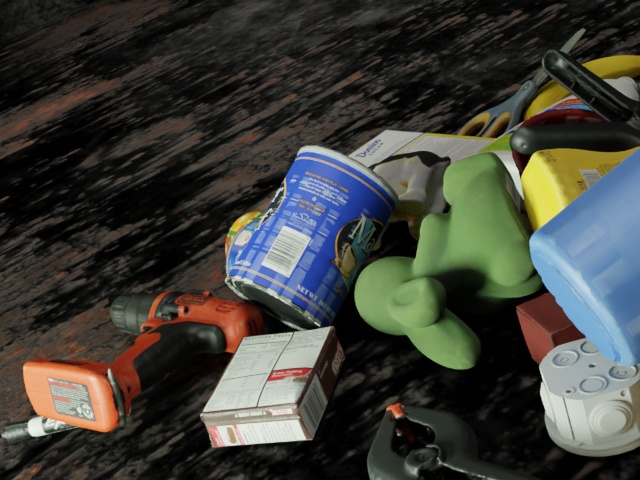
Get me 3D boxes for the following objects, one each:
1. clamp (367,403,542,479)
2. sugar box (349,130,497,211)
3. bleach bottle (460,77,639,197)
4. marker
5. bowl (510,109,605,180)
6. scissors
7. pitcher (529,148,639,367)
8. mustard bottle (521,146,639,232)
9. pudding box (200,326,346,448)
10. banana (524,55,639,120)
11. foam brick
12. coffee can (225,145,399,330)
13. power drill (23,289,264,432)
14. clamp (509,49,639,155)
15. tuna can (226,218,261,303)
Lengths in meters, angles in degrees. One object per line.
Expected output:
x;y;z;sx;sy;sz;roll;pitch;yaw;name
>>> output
0.086;0.157;0.717;0.120;0.039;0.171;-17;26;2;clamp
0.108;-0.077;1.155;0.093;0.048;0.177;-36;27;-30;sugar box
0.247;-0.105;1.094;0.103;0.068;0.250;7;34;44;bleach bottle
-0.228;0.161;0.953;0.121;0.020;0.020;-15;26;9;marker
0.243;-0.048;0.949;0.162;0.055;0.162;6;42;-5;bowl
0.218;-0.162;1.204;0.201;0.016;0.096;-54;27;-19;scissors
0.265;-0.023;0.684;0.243;0.145;0.149;-36;-10;1;pitcher
0.263;-0.031;0.849;0.191;0.058;0.096;-5;55;-15;mustard bottle
-0.037;0.119;0.879;0.090;0.039;0.113;-10;25;23;pudding box
0.292;-0.165;1.214;0.197;0.037;0.070;-37;53;-27;banana
0.198;0.065;0.805;0.078;0.051;0.053;-23;27;-8;foam brick
-0.006;0.001;0.954;0.103;0.102;0.140;13;69;48;coffee can
-0.171;0.098;0.961;0.185;0.057;0.187;2;23;38;power drill
0.277;-0.103;0.944;0.210;0.036;0.164;16;42;4;clamp
-0.045;0.023;1.016;0.086;0.086;0.034;-34;25;-27;tuna can
